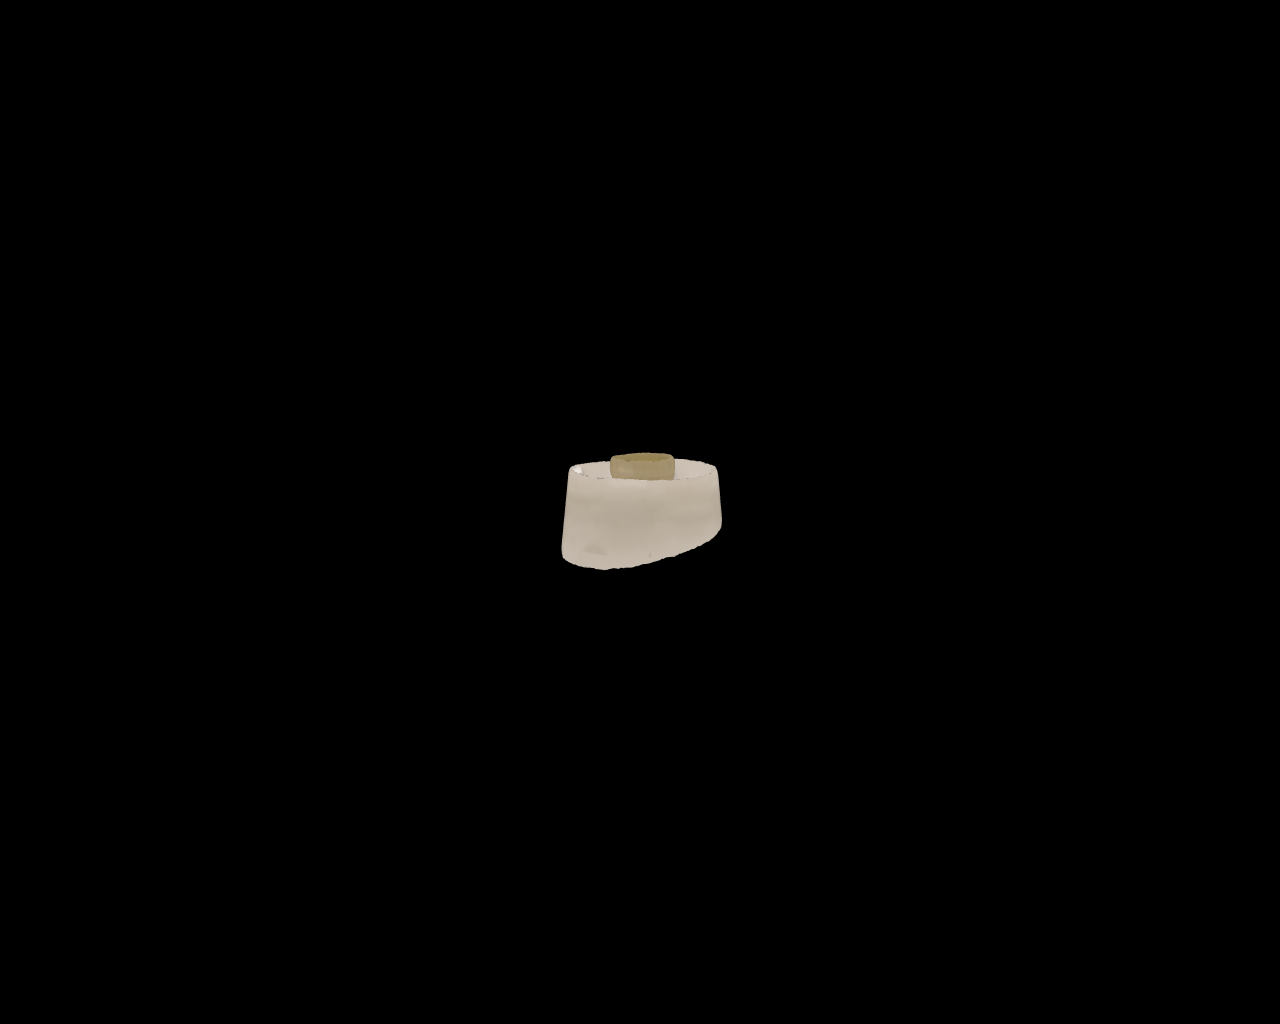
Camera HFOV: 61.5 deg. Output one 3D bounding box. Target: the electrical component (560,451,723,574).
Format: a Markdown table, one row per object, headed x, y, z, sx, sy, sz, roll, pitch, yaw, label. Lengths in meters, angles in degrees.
| x | y | z | sx | sy | sz | roll | pitch | yaw | label |
| --- | --- | --- | --- | --- | --- | --- | --- | --- | --- |
| 0.001 | -0.003 | 0.650 | 0.099 | 0.064 | 0.099 | 0 | 11 | 0 | electrical component |
